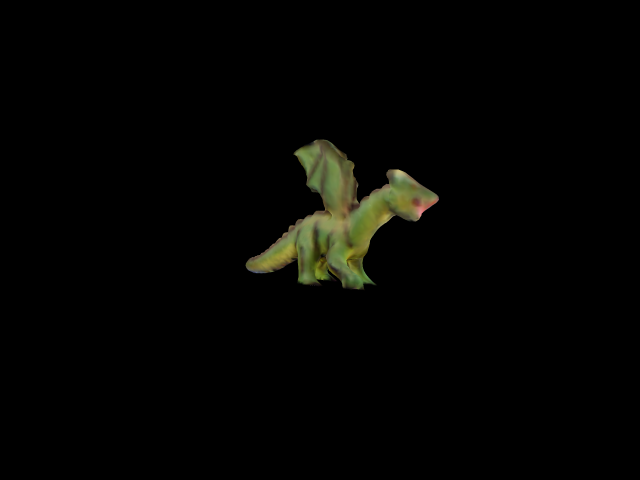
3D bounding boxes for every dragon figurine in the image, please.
[{"bbox_3d":[0.003,-0.043,0.850,0.410,0.242,0.122,4,4,40],"label":"dragon figurine"}]
